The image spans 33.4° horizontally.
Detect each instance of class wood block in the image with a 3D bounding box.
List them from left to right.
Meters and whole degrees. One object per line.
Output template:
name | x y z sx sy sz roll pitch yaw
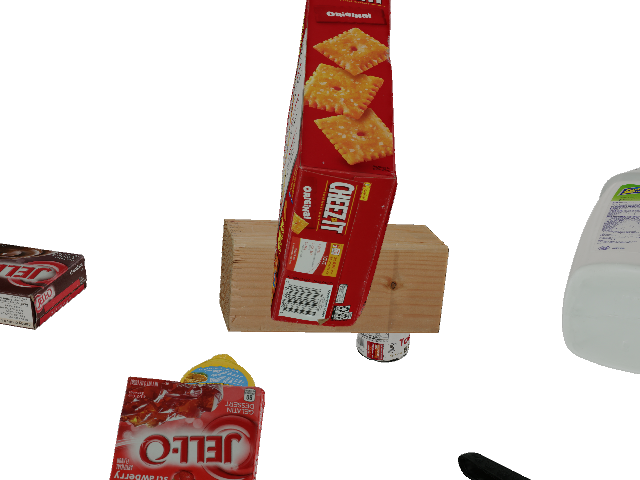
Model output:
wood block | 0.010 0.035 1.041 0.206 0.091 0.090 2 15 -12

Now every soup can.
soup can | 0.078 0.090 1.306 0.068 0.102 0.068 1 30 -1

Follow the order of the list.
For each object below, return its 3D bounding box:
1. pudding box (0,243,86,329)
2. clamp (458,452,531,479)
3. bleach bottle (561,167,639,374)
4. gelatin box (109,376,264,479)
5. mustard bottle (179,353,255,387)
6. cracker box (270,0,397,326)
pudding box | -0.279 0.038 0.947 0.114 0.039 0.090 5 22 17
clamp | 0.194 0.240 0.857 0.210 0.036 0.164 1 34 24
bleach bottle | 0.222 0.002 0.685 0.103 0.068 0.250 9 23 19
gelatin box | -0.083 0.127 0.671 0.089 0.073 0.030 5 -32 0
mustard bottle | -0.130 0.196 1.314 0.096 0.058 0.191 1 25 2
cracker box | 0.011 -0.068 0.794 0.072 0.213 0.164 7 -42 -4
